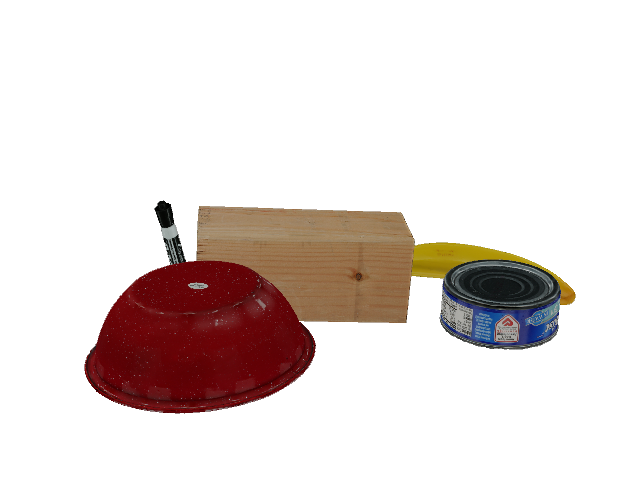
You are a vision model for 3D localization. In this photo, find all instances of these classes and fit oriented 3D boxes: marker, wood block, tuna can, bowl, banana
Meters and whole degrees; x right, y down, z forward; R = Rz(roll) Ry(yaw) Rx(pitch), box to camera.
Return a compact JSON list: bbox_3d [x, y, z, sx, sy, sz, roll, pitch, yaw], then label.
[{"bbox_3d":[-0.165,0.010,1.204,0.020,0.121,0.020,-9,30,5],"label":"marker"},{"bbox_3d":[-0.019,0.024,1.055,0.206,0.091,0.090,2,20,-6],"label":"wood block"},{"bbox_3d":[0.130,0.045,0.773,0.086,0.034,0.086,0,22,0],"label":"tuna can"},{"bbox_3d":[-0.084,0.056,0.740,0.162,0.055,0.162,-2,21,1],"label":"bowl"},{"bbox_3d":[0.160,0.033,1.092,0.198,0.037,0.069,7,36,10],"label":"banana"}]
